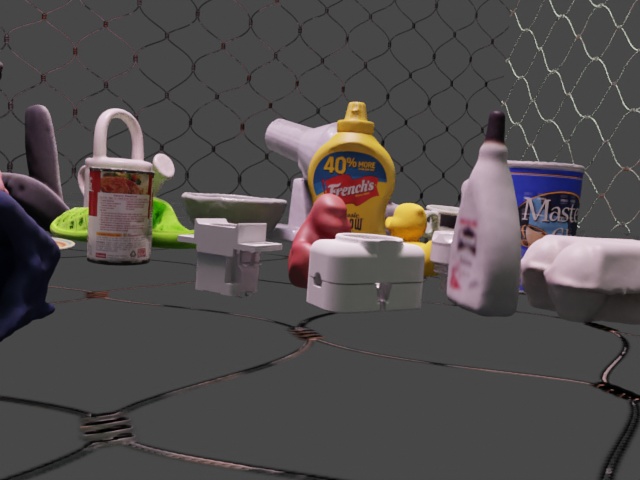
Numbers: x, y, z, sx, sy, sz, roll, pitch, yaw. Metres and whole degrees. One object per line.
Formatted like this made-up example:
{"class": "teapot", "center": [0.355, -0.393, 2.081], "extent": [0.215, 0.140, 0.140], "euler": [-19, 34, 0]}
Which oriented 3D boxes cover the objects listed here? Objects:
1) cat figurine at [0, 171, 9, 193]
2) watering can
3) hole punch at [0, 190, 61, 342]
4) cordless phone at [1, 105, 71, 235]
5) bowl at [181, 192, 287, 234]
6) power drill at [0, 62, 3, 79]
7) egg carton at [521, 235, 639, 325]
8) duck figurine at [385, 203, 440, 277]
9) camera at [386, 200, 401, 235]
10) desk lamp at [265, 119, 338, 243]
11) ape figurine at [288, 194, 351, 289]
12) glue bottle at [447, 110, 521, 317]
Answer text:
{"class": "cat figurine", "center": [-0.425, -0.057, 0.712], "extent": [0.067, 0.118, 0.127], "euler": [1, 6, -29]}
{"class": "watering can", "center": [-0.300, -0.102, 0.878], "extent": [0.172, 0.194, 0.101], "euler": [4, 5, 4]}
{"class": "hole punch", "center": [-0.212, 0.007, 0.321], "extent": [0.109, 0.091, 0.101], "euler": [4, 5, -6]}
{"class": "cordless phone", "center": [-0.429, -0.105, 0.854], "extent": [0.147, 0.185, 0.094], "euler": [8, 7, 38]}
{"class": "bowl", "center": [-0.138, -0.034, 0.922], "extent": [0.167, 0.075, 0.167], "euler": [4, 5, 0]}
{"class": "power drill", "center": [-0.431, -0.089, 0.556], "extent": [0.230, 0.208, 0.075], "euler": [3, 5, -9]}
{"class": "egg carton", "center": [0.262, 0.035, 0.513], "extent": [0.150, 0.069, 0.107], "euler": [3, 5, -11]}
{"class": "duck figurine", "center": [0.112, -0.002, 0.710], "extent": [0.078, 0.086, 0.104], "euler": [1, 6, -27]}
{"class": "camera", "center": [0.051, -0.031, 0.896], "extent": [0.143, 0.101, 0.136], "euler": [1, 6, -29]}
{"class": "desk lamp", "center": [-0.028, -0.103, 0.997], "extent": [0.202, 0.213, 0.118], "euler": [7, 6, 30]}
{"class": "ape figurine", "center": [0.005, 0.002, 0.544], "extent": [0.078, 0.092, 0.076], "euler": [1, 6, -29]}
{"class": "glue bottle", "center": [0.145, -0.025, 0.498], "extent": [0.037, 0.173, 0.078], "euler": [3, 6, -16]}
